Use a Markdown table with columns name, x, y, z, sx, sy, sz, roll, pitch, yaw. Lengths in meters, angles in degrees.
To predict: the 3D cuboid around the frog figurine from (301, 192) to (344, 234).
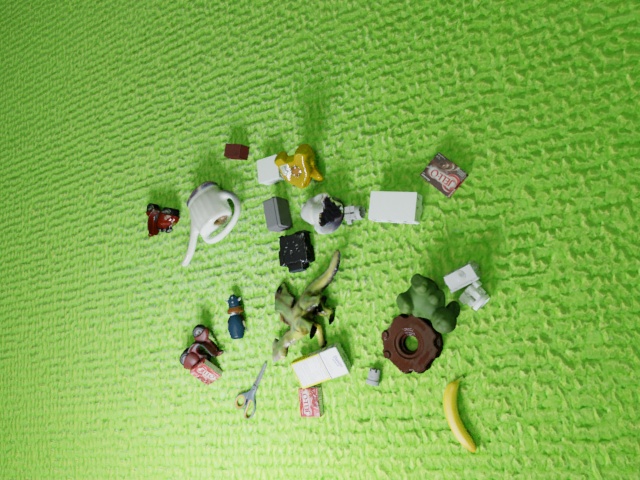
| name | x | y | z | sx | sy | sz | roll | pitch | yaw |
| --- | --- | --- | --- | --- | --- | --- | --- | --- | --- |
| frog figurine | 0.005 | -0.086 | 1.704 | 0.158 | 0.123 | 0.138 | -15 | 82 | 64 |

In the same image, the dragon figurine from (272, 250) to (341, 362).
| name | x | y | z | sx | sy | sz | roll | pitch | yaw |
| --- | --- | --- | --- | --- | --- | --- | --- | --- | --- |
| dragon figurine | -0.067 | 0.207 | 1.680 | 0.244 | 0.121 | 0.411 | 15 | 87 | 38 |

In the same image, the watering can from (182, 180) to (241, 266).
| name | x | y | z | sx | sy | sz | roll | pitch | yaw |
| --- | --- | --- | --- | --- | --- | --- | --- | --- | --- |
| watering can | -0.436 | -0.075 | 1.928 | 0.344 | 0.103 | 0.228 | -40 | 64 | 18 |
